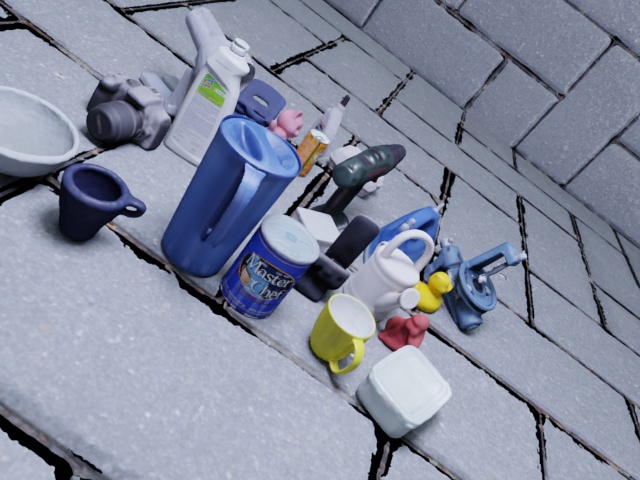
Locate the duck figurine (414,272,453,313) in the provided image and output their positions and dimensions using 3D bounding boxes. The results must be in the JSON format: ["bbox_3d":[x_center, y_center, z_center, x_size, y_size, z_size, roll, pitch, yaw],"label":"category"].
[{"bbox_3d":[0.240,0.103,1.235,0.105,0.086,0.077,15,37,-35],"label":"duck figurine"}]

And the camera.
[{"bbox_3d":[-0.355,-0.234,1.024,0.143,0.100,0.137,41,29,4],"label":"camera"}]

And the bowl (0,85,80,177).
[{"bbox_3d":[-0.444,-0.145,0.828,0.168,0.074,0.167,28,31,-18],"label":"bowl"}]

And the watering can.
[{"bbox_3d":[0.141,0.062,1.071,0.101,0.194,0.172,6,43,-43],"label":"watering can"}]

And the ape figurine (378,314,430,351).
[{"bbox_3d":[0.165,0.168,1.056,0.076,0.092,0.077,18,36,-32],"label":"ape figurine"}]

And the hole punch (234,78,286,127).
[{"bbox_3d":[-0.148,-0.324,1.388,0.109,0.091,0.101,35,30,-7],"label":"hole punch"}]

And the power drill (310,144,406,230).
[{"bbox_3d":[0.078,-0.119,1.238,0.075,0.208,0.230,46,30,13],"label":"power drill"}]

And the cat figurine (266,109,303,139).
[{"bbox_3d":[-0.089,-0.265,1.345,0.067,0.117,0.128,46,30,12],"label":"cat figurine"}]

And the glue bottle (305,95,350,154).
[{"bbox_3d":[0.025,-0.301,1.465,0.037,0.173,0.078,9,41,-41],"label":"glue bottle"}]

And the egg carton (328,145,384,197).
[{"bbox_3d":[0.094,-0.181,1.481,0.150,0.069,0.107,44,30,9],"label":"egg carton"}]

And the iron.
[{"bbox_3d":[0.199,-0.016,1.298,0.118,0.141,0.259,46,30,13],"label":"iron"}]

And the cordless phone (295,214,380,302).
[{"bbox_3d":[0.009,0.004,1.016,0.148,0.185,0.094,33,30,-10],"label":"cordless phone"}]

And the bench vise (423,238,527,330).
[{"bbox_3d":[0.335,0.061,1.263,0.122,0.219,0.207,-8,54,-52],"label":"bench vise"}]

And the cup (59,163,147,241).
[{"bbox_3d":[-0.315,-0.042,0.809,0.118,0.095,0.091,23,33,-26],"label":"cup"}]

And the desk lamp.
[{"bbox_3d":[-0.252,-0.354,1.189,0.203,0.213,0.118,50,31,19],"label":"desk lamp"}]
